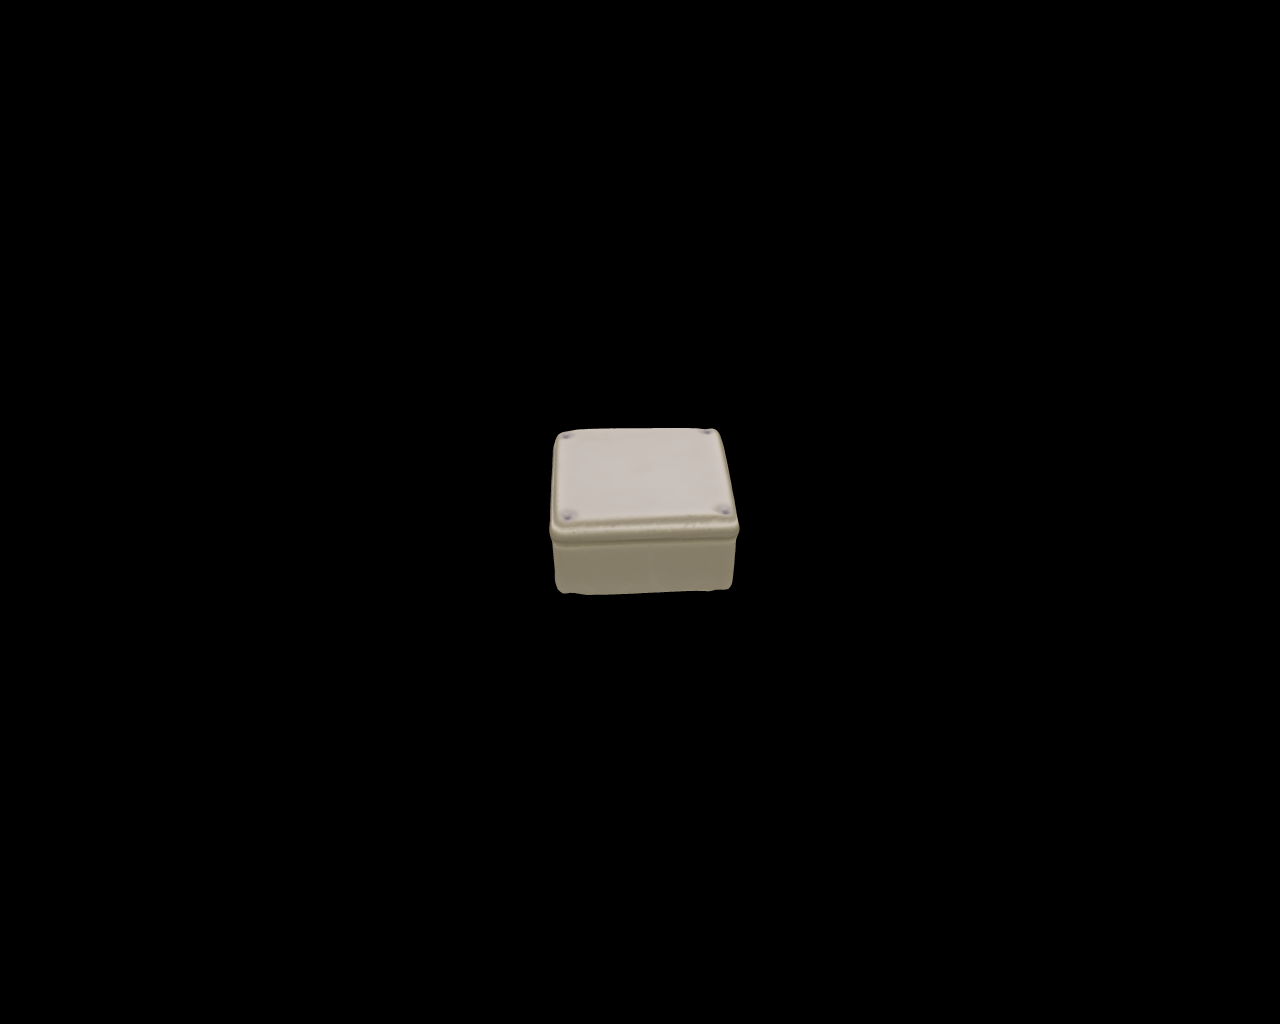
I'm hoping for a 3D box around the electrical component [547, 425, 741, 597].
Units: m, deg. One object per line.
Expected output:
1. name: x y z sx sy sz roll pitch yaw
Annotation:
1. electrical component: 0.001 -0.003 0.650 0.109 0.056 0.109 -1 35 -2
